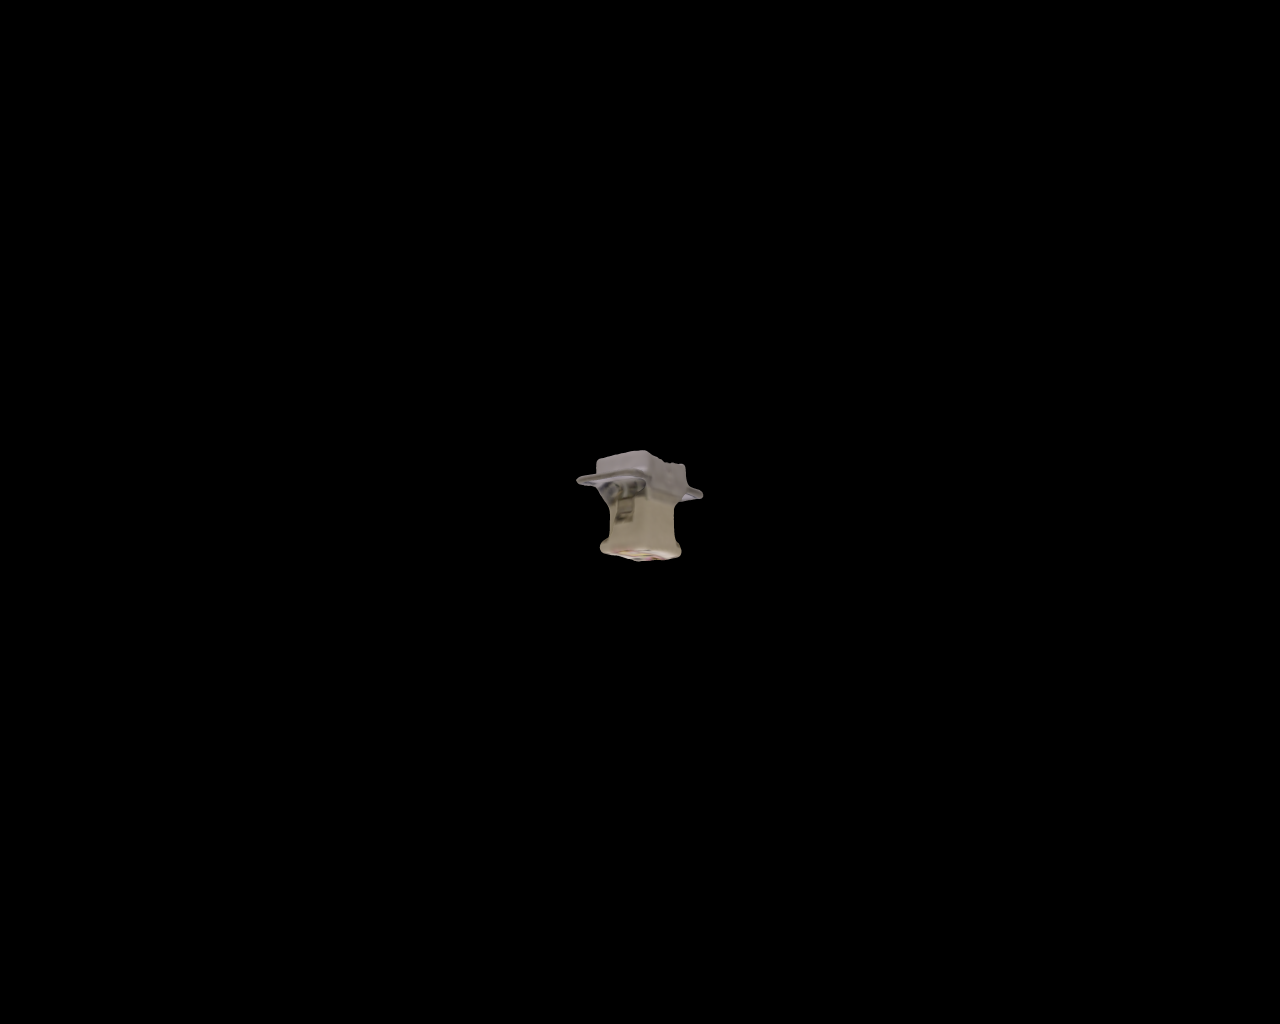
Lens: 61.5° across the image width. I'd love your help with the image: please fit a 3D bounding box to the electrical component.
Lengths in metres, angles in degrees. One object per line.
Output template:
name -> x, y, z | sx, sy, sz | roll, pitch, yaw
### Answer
electrical component -> 0.001, -0.003, 0.650 | 0.042, 0.064, 0.081 | -8, -14, 35
